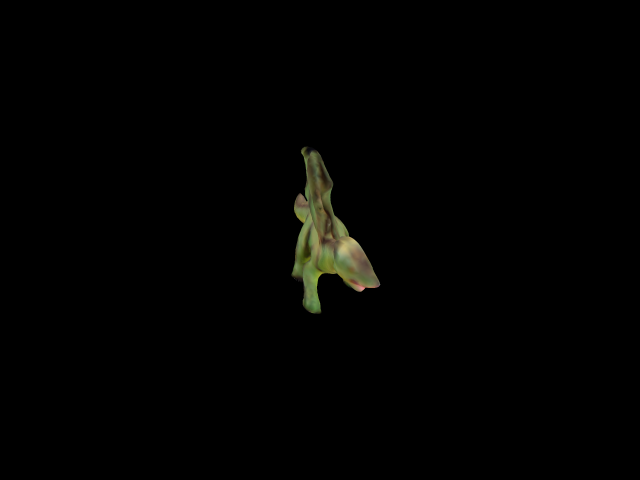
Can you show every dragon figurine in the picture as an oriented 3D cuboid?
[{"bbox_3d":[0.003,-0.043,0.850,0.122,0.237,0.419,-11,40,-13],"label":"dragon figurine"}]
